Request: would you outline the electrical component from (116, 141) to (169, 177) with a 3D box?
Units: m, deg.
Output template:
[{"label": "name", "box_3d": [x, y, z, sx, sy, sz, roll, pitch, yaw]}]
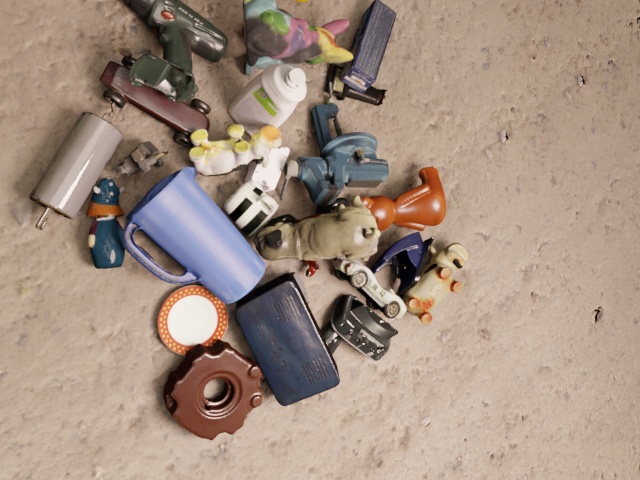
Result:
[{"label": "electrical component", "box_3d": [-0.306, -0.139, 0.937, 0.078, 0.102, 0.045, -44, 101, 4]}]

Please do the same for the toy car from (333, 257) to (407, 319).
[{"label": "toy car", "box_3d": [0.104, 0.099, 1.121, 0.201, 0.074, 0.056, 43, 80, -29]}]

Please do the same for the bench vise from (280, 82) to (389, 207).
[{"label": "bench vise", "box_3d": [0.022, -0.185, 1.085, 0.224, 0.128, 0.240, -7, 67, -12]}]

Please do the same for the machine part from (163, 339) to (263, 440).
[{"label": "machine part", "box_3d": [-0.192, 0.275, 0.985, 0.179, 0.056, 0.179, -4, 98, -25]}]

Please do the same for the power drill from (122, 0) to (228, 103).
[{"label": "power drill", "box_3d": [-0.278, -0.350, 0.937, 0.232, 0.086, 0.207, 21, 45, -31]}]

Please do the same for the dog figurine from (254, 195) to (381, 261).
[{"label": "dog figurine", "box_3d": [-0.008, -0.001, 0.964, 0.190, 0.172, 0.121, -13, 87, -26]}]

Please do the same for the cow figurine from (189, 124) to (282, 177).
[{"label": "cow figurine", "box_3d": [-0.150, -0.158, 0.988, 0.167, 0.098, 0.068, -8, 61, -4]}]

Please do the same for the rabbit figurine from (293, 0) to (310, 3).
[{"label": "rabbit figurine", "box_3d": [-0.063, -0.550, 1.072, 0.173, 0.122, 0.162, -47, 118, -5]}]

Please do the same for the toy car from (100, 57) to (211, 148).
[{"label": "toy car", "box_3d": [-0.293, -0.246, 0.967, 0.202, 0.053, 0.089, 27, 79, -27]}]

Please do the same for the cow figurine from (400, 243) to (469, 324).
[{"label": "cow figurine", "box_3d": [0.257, 0.086, 1.196, 0.195, 0.127, 0.085, -47, 107, -5]}]

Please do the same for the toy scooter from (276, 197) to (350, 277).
[{"label": "toy scooter", "box_3d": [-0.002, -0.003, 1.088, 0.184, 0.075, 0.135, -20, 98, -22]}]

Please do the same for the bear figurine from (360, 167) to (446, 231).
[{"label": "bear figurine", "box_3d": [0.168, -0.074, 1.165, 0.196, 0.132, 0.120, -6, 127, 2]}]

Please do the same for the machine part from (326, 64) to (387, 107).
[{"label": "machine part", "box_3d": [0.078, -0.326, 1.158, 0.139, 0.039, 0.084, 12, 75, -23]}]

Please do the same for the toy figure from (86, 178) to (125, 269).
[{"label": "toy figure", "box_3d": [-0.368, -0.028, 0.921, 0.058, 0.064, 0.154, -5, 86, 9]}]

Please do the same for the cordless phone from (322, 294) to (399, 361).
[{"label": "cordless phone", "box_3d": [0.059, 0.221, 1.119, 0.146, 0.089, 0.184, 40, 84, -20]}]

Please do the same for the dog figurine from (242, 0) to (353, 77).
[{"label": "dog figurine", "box_3d": [-0.040, -0.389, 1.031, 0.219, 0.191, 0.108, -7, 85, -10]}]

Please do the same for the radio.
[{"label": "radio", "box_3d": [-0.063, 0.193, 1.033, 0.131, 0.073, 0.229, -25, 98, -1]}]

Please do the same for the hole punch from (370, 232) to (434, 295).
[{"label": "hole punch", "box_3d": [0.172, 0.040, 1.145, 0.092, 0.142, 0.116, 28, 65, 2]}]

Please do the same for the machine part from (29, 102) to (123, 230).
[{"label": "machine part", "box_3d": [-0.404, -0.124, 0.896, 0.079, 0.079, 0.243, 30, 75, -22]}]

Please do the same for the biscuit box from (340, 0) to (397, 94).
[{"label": "biscuit box", "box_3d": [0.104, -0.410, 1.137, 0.063, 0.059, 0.202, 27, 65, -18]}]
